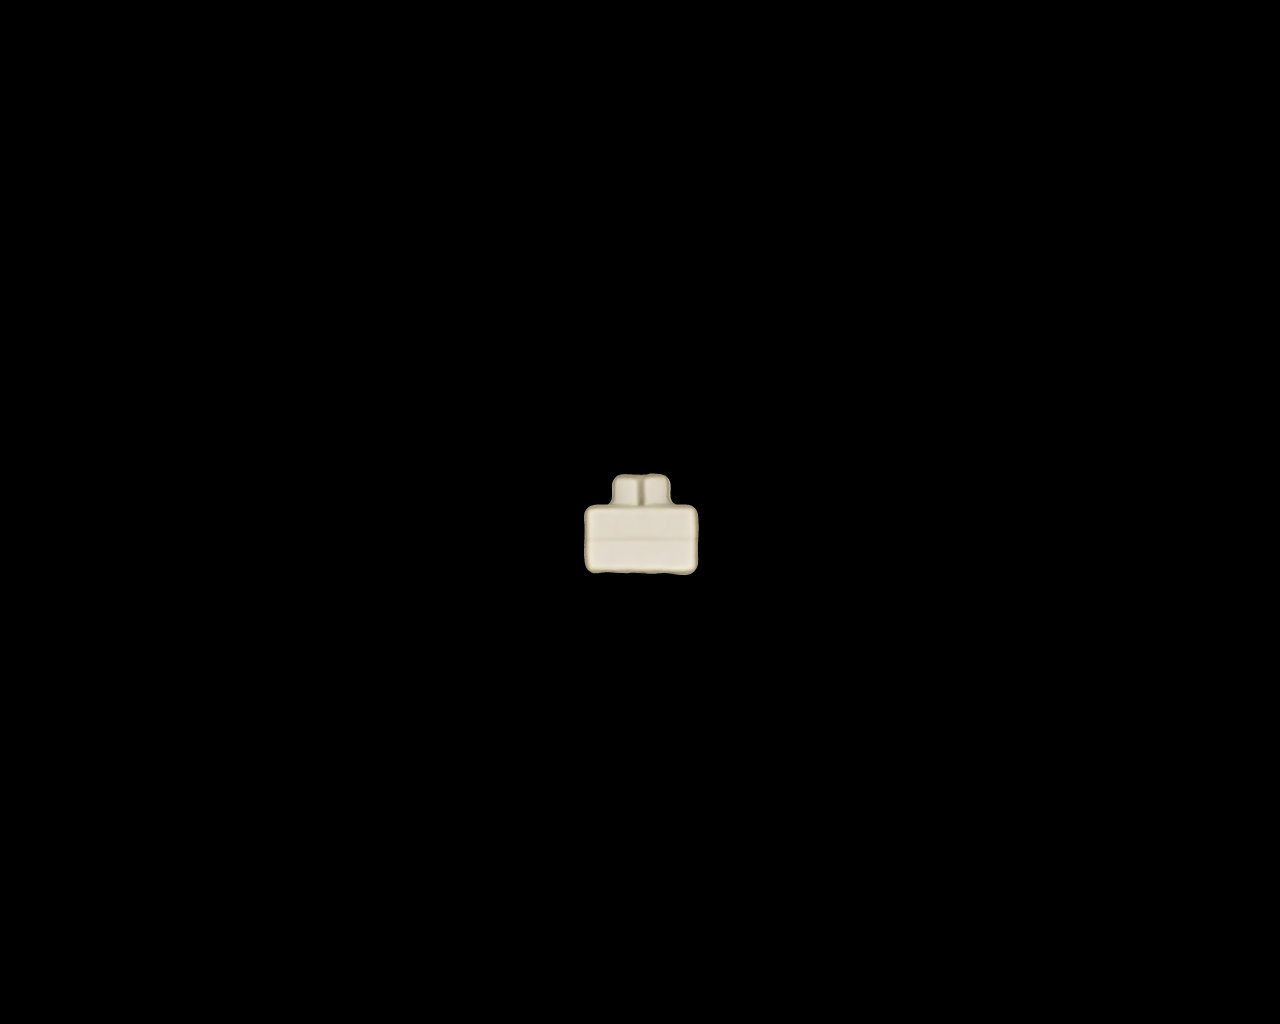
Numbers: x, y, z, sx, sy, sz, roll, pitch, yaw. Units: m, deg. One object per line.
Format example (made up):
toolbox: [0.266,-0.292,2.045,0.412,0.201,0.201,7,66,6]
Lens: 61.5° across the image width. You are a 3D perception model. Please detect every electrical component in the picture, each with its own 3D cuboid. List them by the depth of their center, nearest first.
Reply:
electrical component: [0.001,-0.003,0.650,0.066,0.076,0.047,0,0,0]
